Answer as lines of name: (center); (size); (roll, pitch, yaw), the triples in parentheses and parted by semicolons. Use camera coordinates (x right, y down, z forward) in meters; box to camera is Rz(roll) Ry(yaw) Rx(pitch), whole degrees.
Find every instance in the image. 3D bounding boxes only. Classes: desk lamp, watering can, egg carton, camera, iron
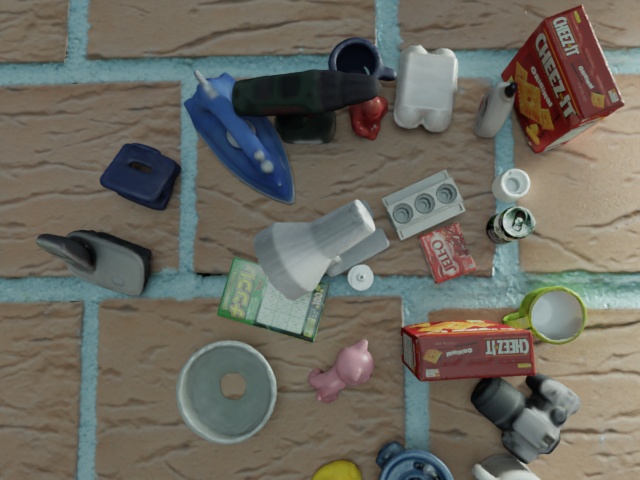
desk lamp: (0.008, 0.003, 0.915); (0.203, 0.213, 0.118); (-29, 85, -1)
watering can: (0.316, 0.410, 0.883); (0.173, 0.194, 0.101); (14, 85, 3)
egg carton: (0.186, -0.266, 1.007); (0.107, 0.069, 0.150); (6, 85, 2)
camera: (0.331, 0.274, 0.941); (0.137, 0.101, 0.143); (38, 87, 4)
iron: (-0.128, -0.174, 0.969); (0.118, 0.141, 0.258); (-38, 85, -2)

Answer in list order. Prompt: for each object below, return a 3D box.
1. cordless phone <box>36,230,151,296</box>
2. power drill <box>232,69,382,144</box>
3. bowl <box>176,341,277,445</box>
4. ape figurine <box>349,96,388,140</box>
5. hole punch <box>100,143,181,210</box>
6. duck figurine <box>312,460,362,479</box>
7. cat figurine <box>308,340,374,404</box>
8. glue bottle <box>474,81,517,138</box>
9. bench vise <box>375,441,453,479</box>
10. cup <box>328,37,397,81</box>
cordless phone: (-0.366, 0.034, 0.935); (0.147, 0.185, 0.094); (16, 86, 3)
power drill: (-0.021, -0.220, 0.938); (0.229, 0.208, 0.076); (-1, 85, 1)
bowl: (-0.152, 0.251, 0.967); (0.167, 0.075, 0.167); (0, 85, 1)
ape figurine: (0.086, -0.223, 0.994); (0.078, 0.092, 0.076); (-34, 85, -2)
hole punch: (-0.311, -0.115, 0.993); (0.108, 0.091, 0.101); (20, 86, 3)
duck figurine: (0.024, 0.417, 0.943); (0.104, 0.086, 0.077); (-41, 85, -2)
cat figurine: (0.040, 0.221, 0.944); (0.128, 0.118, 0.067); (-40, 85, -2)
glue bottle: (0.296, -0.227, 0.949); (0.037, 0.173, 0.078); (9, 85, 3)
bench vise: (0.182, 0.407, 0.873); (0.207, 0.220, 0.121); (28, 86, 4)
cup: (0.074, -0.289, 0.998); (0.117, 0.095, 0.092); (15, 85, 3)
